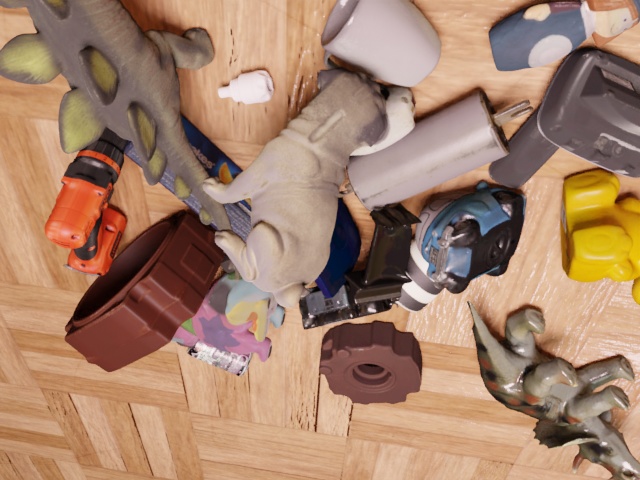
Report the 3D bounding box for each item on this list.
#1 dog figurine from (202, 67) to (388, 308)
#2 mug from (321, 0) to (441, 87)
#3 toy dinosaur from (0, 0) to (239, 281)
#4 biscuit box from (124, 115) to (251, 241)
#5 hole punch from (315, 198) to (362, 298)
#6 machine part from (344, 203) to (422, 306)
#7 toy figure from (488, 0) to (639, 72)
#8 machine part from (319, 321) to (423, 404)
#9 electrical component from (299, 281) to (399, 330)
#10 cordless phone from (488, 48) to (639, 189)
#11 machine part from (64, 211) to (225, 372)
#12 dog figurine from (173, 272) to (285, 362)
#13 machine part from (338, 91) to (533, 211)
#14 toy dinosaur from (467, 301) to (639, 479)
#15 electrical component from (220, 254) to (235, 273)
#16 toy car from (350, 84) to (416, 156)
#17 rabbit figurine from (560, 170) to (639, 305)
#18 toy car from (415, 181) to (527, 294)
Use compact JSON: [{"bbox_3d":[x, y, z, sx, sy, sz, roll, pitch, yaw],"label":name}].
[{"bbox_3d":[-0.001,-0.049,0.512,0.190,0.121,0.172,-36,74,28],"label":"dog figurine"},{"bbox_3d":[0.060,-0.193,0.538,0.107,0.081,0.109,25,139,-20],"label":"mug"},{"bbox_3d":[-0.196,-0.164,0.532,0.105,0.199,0.470,-20,122,29],"label":"toy dinosaur"},{"bbox_3d":[-0.146,-0.077,0.686,0.063,0.059,0.202,-31,119,33],"label":"biscuit box"},{"bbox_3d":[-0.001,-0.002,0.677,0.092,0.116,0.142,18,147,56],"label":"hole punch"},{"bbox_3d":[0.077,0.023,0.644,0.084,0.039,0.138,1,125,-15],"label":"machine part"},{"bbox_3d":[0.241,-0.204,0.506,0.155,0.064,0.057,-14,91,25],"label":"toy figure"},{"bbox_3d":[0.085,0.208,0.889,0.179,0.056,0.179,5,132,5],"label":"machine part"},{"bbox_3d":[0.036,0.084,0.746,0.115,0.058,0.134,-19,169,21],"label":"electrical component"},{"bbox_3d":[0.285,-0.101,0.585,0.146,0.089,0.184,21,142,-9],"label":"cordless phone"},{"bbox_3d":[-0.237,0.064,0.731,0.201,0.201,0.087,-29,117,31],"label":"machine part"},{"bbox_3d":[-0.169,0.100,0.813,0.219,0.108,0.191,9,134,7],"label":"dog figurine"},{"bbox_3d":[0.119,-0.096,0.609,0.243,0.079,0.079,-24,122,27],"label":"machine part"},{"bbox_3d":[0.332,0.222,0.821,0.405,0.131,0.192,32,128,-8],"label":"toy dinosaur"},{"bbox_3d":[-0.115,0.018,0.759,0.094,0.063,0.021,-20,124,27],"label":"electrical component"},{"bbox_3d":[0.015,-0.114,0.614,0.202,0.073,0.056,-23,121,27],"label":"toy car"},{"bbox_3d":[0.374,0.005,0.618,0.173,0.122,0.162,-10,132,18],"label":"rabbit figurine"},{"bbox_3d":[0.170,-0.008,0.650,0.103,0.161,0.109,31,131,41],"label":"toy car"}]
